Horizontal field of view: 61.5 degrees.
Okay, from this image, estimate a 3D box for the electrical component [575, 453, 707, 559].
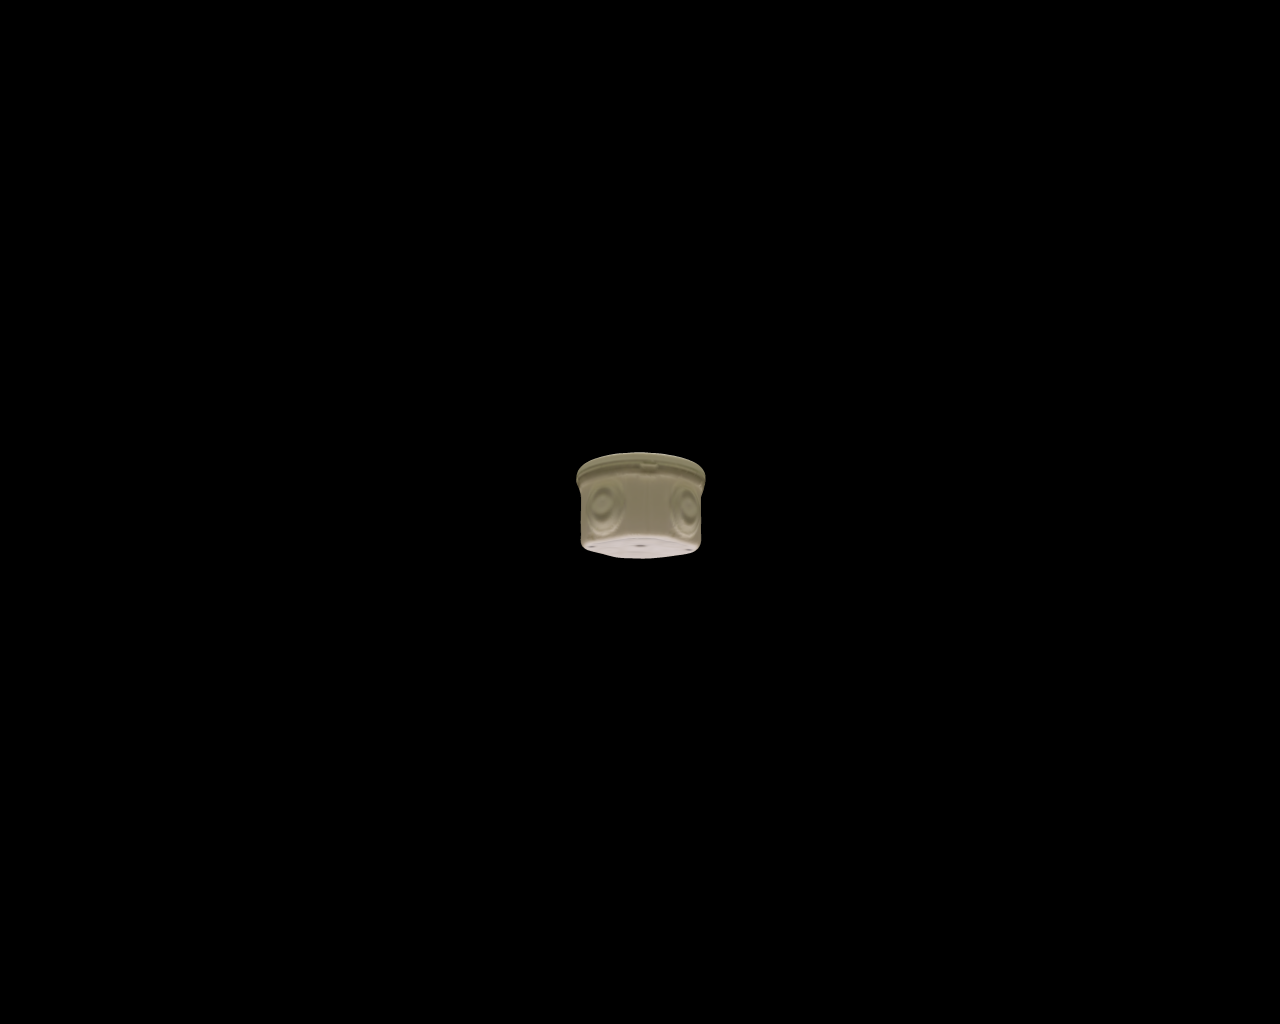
[{"bbox_3d":[0.001,-0.003,0.650,0.080,0.051,0.080,0,-14,0],"label":"electrical component"}]
